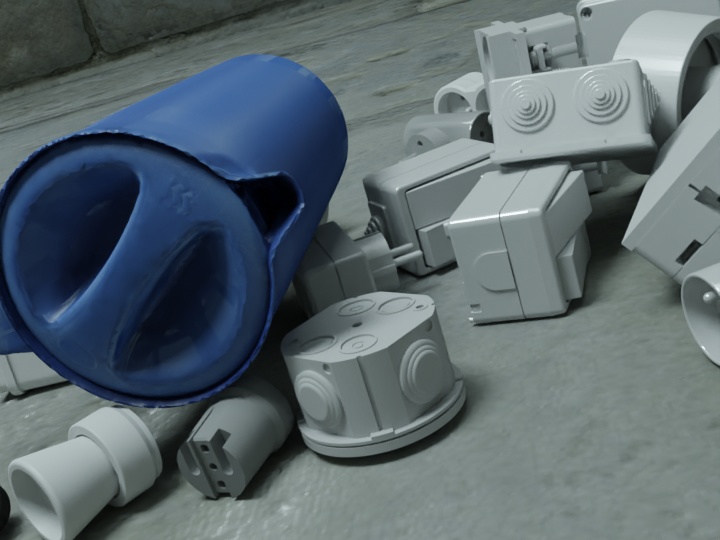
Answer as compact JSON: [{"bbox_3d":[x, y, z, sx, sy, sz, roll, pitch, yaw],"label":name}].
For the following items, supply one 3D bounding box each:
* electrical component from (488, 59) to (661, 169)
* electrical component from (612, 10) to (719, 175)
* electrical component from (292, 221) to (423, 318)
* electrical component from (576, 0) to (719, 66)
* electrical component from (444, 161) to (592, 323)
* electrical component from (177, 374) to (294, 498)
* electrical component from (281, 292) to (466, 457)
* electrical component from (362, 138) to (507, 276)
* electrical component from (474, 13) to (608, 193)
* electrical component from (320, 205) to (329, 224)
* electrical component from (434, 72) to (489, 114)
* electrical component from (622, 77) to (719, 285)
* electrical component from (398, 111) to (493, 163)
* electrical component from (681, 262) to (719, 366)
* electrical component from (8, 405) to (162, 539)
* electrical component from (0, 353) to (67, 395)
[{"bbox_3d":[0.125,-0.089,0.631,0.100,0.048,0.100,-5,0,18],"label":"electrical component"},{"bbox_3d":[0.215,-0.112,0.692,0.108,0.108,0.060,-31,29,-35],"label":"electrical component"},{"bbox_3d":[0.000,0.000,0.645,0.076,0.047,0.083,-20,19,-8],"label":"electrical component"},{"bbox_3d":[0.232,-0.164,0.817,0.109,0.108,0.056,-5,19,31],"label":"electrical component"},{"bbox_3d":[0.095,-0.020,0.596,0.061,0.061,0.096,-8,21,26],"label":"electrical component"},{"bbox_3d":[-0.057,0.077,0.492,0.040,0.040,0.046,-7,27,28],"label":"electrical component"},{"bbox_3d":[0.005,0.047,0.499,0.080,0.051,0.080,-15,19,5],"label":"electrical component"},{"bbox_3d":[0.049,-0.039,0.690,0.096,0.061,0.061,-23,19,-17],"label":"electrical component"},{"bbox_3d":[0.123,-0.107,0.727,0.063,0.121,0.078,-14,19,0],"label":"electrical component"},{"bbox_3d":[-0.068,-0.047,0.789,0.080,0.080,0.051,-25,15,-23],"label":"electrical component"},{"bbox_3d":[0.140,-0.155,0.957,0.138,0.052,0.074,1,26,45],"label":"electrical component"},{"bbox_3d":[0.199,-0.055,0.556,0.089,0.062,0.150,-56,-4,33],"label":"electrical component"},{"bbox_3d":[0.065,-0.101,0.883,0.079,0.043,0.077,-32,23,-35],"label":"electrical component"},{"bbox_3d":[0.188,0.014,0.446,0.077,0.044,0.079,-20,19,-9],"label":"electrical component"},{"bbox_3d":[-0.125,0.093,0.493,0.045,0.045,0.055,3,26,46],"label":"electrical component"},{"bbox_3d":[-0.211,0.025,0.711,0.057,0.078,0.113,-13,19,3],"label":"electrical component"}]
